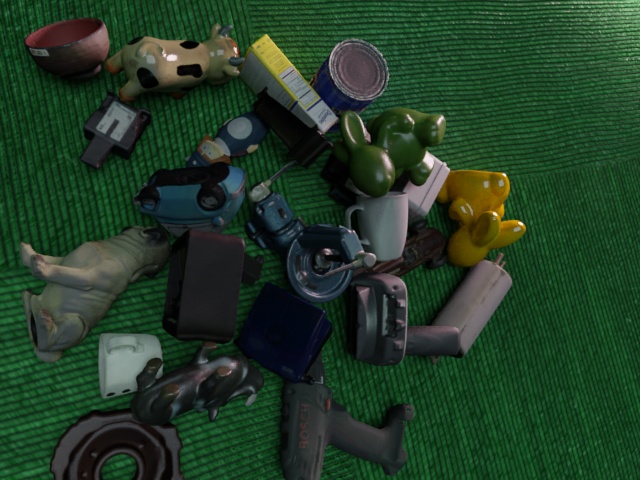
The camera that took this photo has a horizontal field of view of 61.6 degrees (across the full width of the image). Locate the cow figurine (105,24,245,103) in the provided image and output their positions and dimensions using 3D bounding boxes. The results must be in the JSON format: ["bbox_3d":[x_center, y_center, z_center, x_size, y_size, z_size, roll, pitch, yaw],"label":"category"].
[{"bbox_3d":[-0.204,-0.269,0.812,0.195,0.127,0.085,-19,90,-48],"label":"cow figurine"}]

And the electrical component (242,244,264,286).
[{"bbox_3d":[-0.117,0.041,0.821,0.063,0.021,0.094,35,28,-10],"label":"electrical component"}]

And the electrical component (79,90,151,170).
[{"bbox_3d":[-0.309,-0.154,0.797,0.075,0.048,0.119,25,73,-14],"label":"electrical component"}]

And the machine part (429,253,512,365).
[{"bbox_3d":[0.263,0.120,0.944,0.079,0.079,0.243,43,69,-8],"label":"machine part"}]

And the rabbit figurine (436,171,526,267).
[{"bbox_3d":[0.282,-0.032,0.953,0.122,0.162,0.173,15,92,-30],"label":"rabbit figurine"}]

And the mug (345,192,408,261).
[{"bbox_3d":[0.092,-0.019,0.854,0.109,0.081,0.107,-12,102,-32],"label":"mug"}]

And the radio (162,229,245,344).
[{"bbox_3d":[-0.162,0.064,0.717,0.073,0.230,0.131,8,82,-18],"label":"radio"}]

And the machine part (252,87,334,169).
[{"bbox_3d":[-0.049,-0.176,0.839,0.138,0.084,0.039,45,42,-15],"label":"machine part"}]

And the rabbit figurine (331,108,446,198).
[{"bbox_3d":[0.096,-0.139,0.830,0.159,0.121,0.170,32,48,11],"label":"rabbit figurine"}]

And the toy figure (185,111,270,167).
[{"bbox_3d":[-0.151,-0.150,0.853,0.154,0.057,0.064,-40,51,-22],"label":"toy figure"}]

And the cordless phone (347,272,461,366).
[{"bbox_3d":[0.138,0.126,0.856,0.184,0.089,0.146,1,96,-5],"label":"cordless phone"}]

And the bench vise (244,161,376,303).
[{"bbox_3d":[-0.010,0.003,0.788,0.129,0.241,0.223,-30,107,-28],"label":"bench vise"}]

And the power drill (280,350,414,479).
[{"bbox_3d":[0.040,0.266,0.832,0.207,0.086,0.232,21,66,-20],"label":"power drill"}]

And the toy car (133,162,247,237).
[{"bbox_3d":[-0.184,-0.050,0.793,0.162,0.109,0.102,-6,119,1],"label":"toy car"}]

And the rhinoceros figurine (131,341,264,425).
[{"bbox_3d":[-0.160,0.204,0.739,0.190,0.073,0.112,-5,121,-42],"label":"rhinoceros figurine"}]

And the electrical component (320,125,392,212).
[{"bbox_3d":[0.070,-0.120,0.928,0.115,0.058,0.134,32,71,-10],"label":"electrical component"}]

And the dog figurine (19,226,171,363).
[{"bbox_3d":[-0.297,0.070,0.743,0.190,0.121,0.172,-6,116,-38],"label":"dog figurine"}]

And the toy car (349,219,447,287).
[{"bbox_3d":[0.136,0.035,0.927,0.202,0.053,0.089,-25,93,-24],"label":"toy car"}]

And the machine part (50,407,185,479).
[{"bbox_3d":[-0.270,0.309,0.722,0.179,0.056,0.179,4,79,-21],"label":"machine part"}]

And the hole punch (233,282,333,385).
[{"bbox_3d":[-0.053,0.135,0.793,0.142,0.092,0.116,25,67,17],"label":"hole punch"}]
